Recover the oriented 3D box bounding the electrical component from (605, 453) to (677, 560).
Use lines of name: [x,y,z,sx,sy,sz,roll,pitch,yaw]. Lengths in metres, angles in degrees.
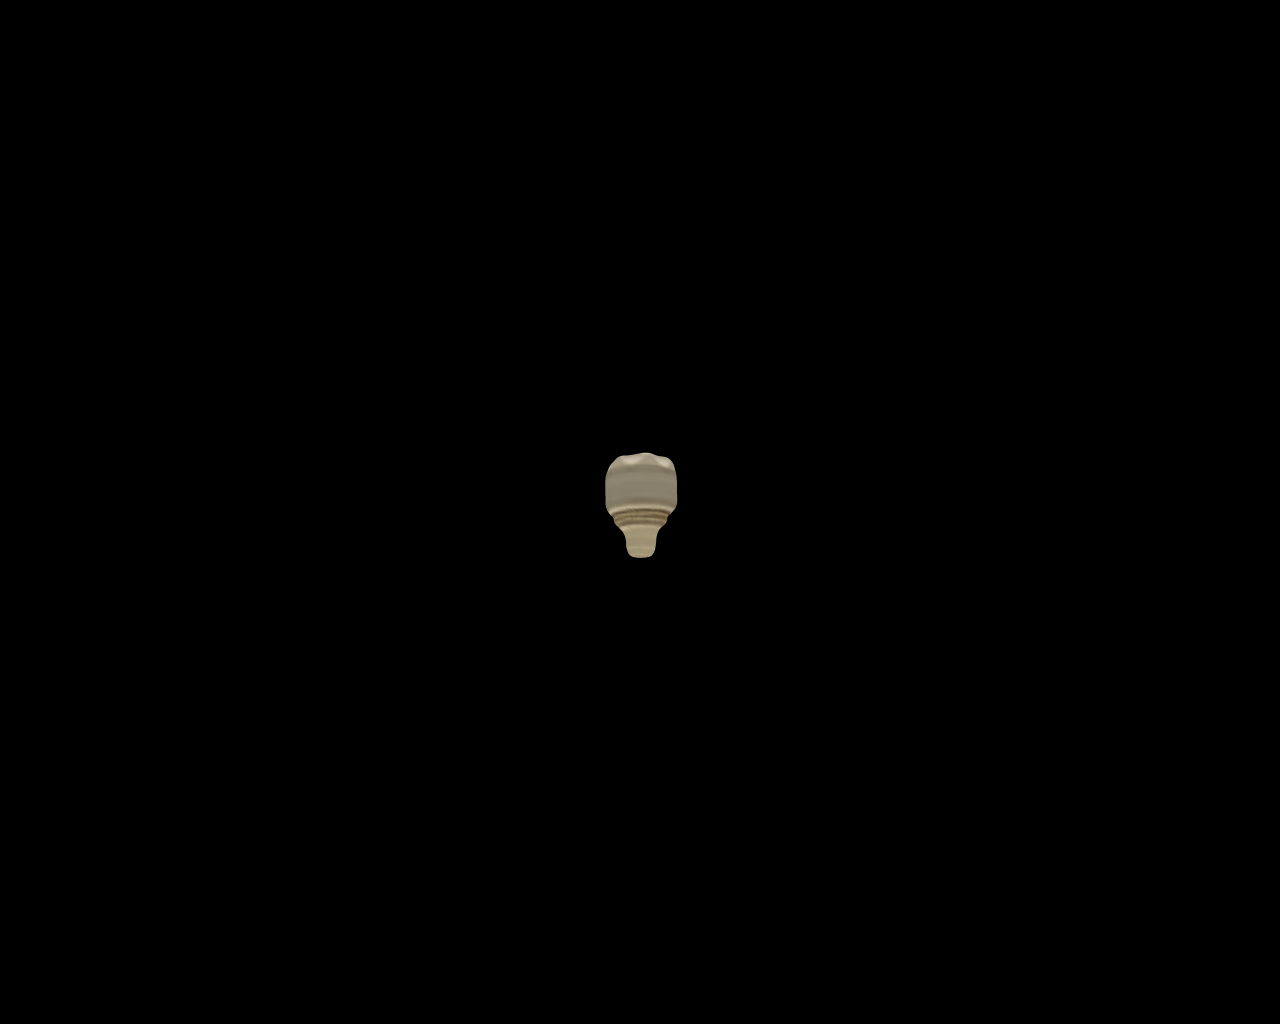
electrical component: [0.001,-0.003,0.650,0.043,0.062,0.043,0,-11,0]
